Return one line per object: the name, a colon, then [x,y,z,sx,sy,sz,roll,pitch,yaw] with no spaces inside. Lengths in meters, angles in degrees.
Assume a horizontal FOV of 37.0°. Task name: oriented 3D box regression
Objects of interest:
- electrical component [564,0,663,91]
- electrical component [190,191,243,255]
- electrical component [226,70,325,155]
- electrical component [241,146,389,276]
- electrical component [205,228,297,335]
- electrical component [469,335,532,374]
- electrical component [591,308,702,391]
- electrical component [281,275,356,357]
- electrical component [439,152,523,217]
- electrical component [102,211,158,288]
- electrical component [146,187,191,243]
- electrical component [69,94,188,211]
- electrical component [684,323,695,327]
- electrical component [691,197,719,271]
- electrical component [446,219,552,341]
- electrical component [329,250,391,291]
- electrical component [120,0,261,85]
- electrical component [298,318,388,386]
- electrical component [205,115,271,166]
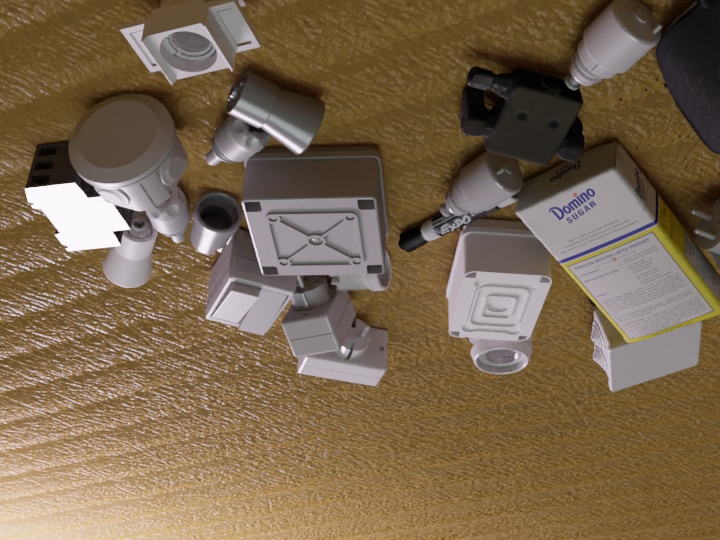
electrical component: [0.167,-0.149,0.725,0.040,0.040,0.078,18,144,-22]
electrical component: [-0.124,-0.038,0.911,0.040,0.040,0.046,12,150,-14]
electrical component: [-0.064,-0.118,0.788,0.065,0.044,0.044,24,141,-22]
electrical component: [-0.034,-0.046,0.878,0.109,0.056,0.108,-1,146,5]
electrical component: [-0.100,0.017,0.972,0.062,0.061,0.096,15,144,-18]
electrical component: [0.135,0.063,1.030,0.058,0.057,0.078,-19,141,29]
electrical component: [0.268,0.063,1.011,0.100,0.048,0.099,-18,145,3]
electrical component: [-0.043,0.029,0.991,0.047,0.065,0.076,-11,115,20]
electrical component: [0.094,-0.065,0.856,0.040,0.040,0.078,25,140,-30]
electrical component: [-0.199,-0.021,0.942,0.044,0.044,0.065,12,140,-14]
electrical component: [-0.160,-0.044,0.909,0.035,0.035,0.061,-1,148,5]
electrical component: [-0.172,-0.087,0.806,0.080,0.080,0.051,-4,151,10]
electrical component: [0.284,0.020,0.951,0.048,0.062,0.048,1,147,1]
electrical component: [0.298,-0.028,0.865,0.079,0.077,0.044,18,144,-21]
electrical component: [0.121,0.009,0.950,0.078,0.057,0.113,4,146,-2]
electrical component: [0.000,0.000,0.962,0.046,0.040,0.040,-5,146,22]
electrical component: [-0.109,-0.162,0.702,0.081,0.063,0.042,-9,144,16]
electrical component: [-0.012,0.072,1.061,0.083,0.047,0.075,11,145,-12]
electrical component: [-0.097,-0.098,0.824,0.035,0.035,0.061,27,142,-32]
